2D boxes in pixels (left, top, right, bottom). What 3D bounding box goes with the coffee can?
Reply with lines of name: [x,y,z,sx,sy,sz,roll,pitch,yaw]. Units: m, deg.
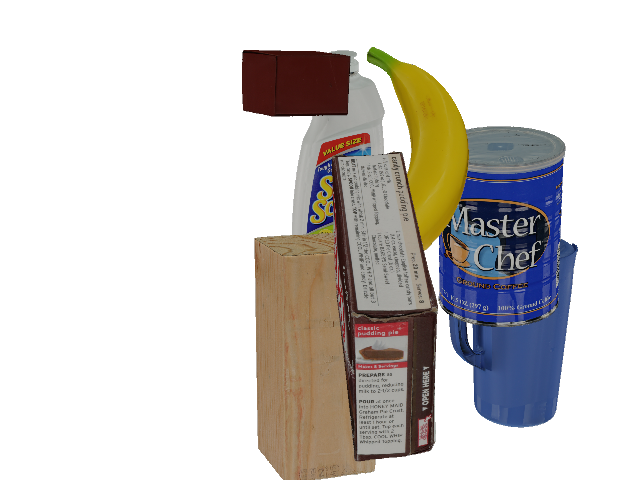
coffee can: [0.149,-0.013,0.887,0.103,0.140,0.103,-3,23,1]

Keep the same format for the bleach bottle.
bleach bottle: [0.014,-0.069,1.096,0.102,0.251,0.068,0,25,1]

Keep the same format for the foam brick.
foam brick: [-0.020,-0.132,0.896,0.078,0.051,0.053,-6,16,-35]

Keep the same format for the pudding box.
pudding box: [0.027,0.027,0.481,0.039,0.090,0.113,-6,39,-2]

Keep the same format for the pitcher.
pitcher: [0.247,0.114,1.377,0.149,0.243,0.144,5,18,16]

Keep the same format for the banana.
banana: [0.062,-0.052,0.692,0.069,0.197,0.037,3,-43,0]

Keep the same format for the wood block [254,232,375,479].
wood block: [-0.005,0.103,0.972,0.090,0.206,0.091,-4,12,-18]
